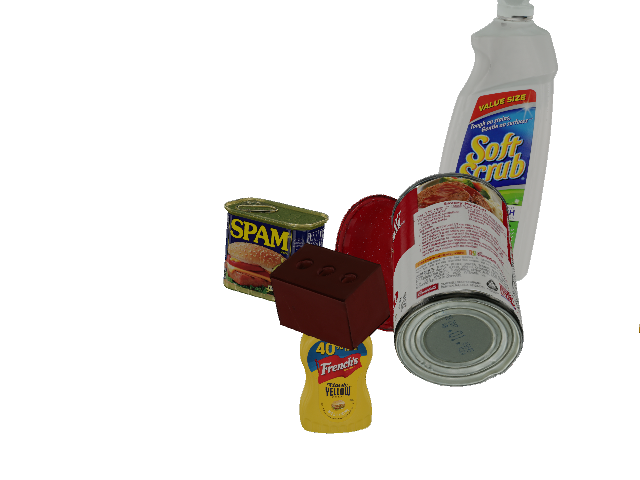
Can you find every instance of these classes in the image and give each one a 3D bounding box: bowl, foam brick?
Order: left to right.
[{"bbox_3d":[0.008,0.044,0.852,0.078,0.051,0.052,16,40,34],"label":"foam brick"},{"bbox_3d":[0.094,0.023,1.227,0.161,0.162,0.055,0,-8,-42],"label":"bowl"}]

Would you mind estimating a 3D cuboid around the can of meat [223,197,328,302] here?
[{"bbox_3d":[-0.046,0.010,1.046,0.102,0.084,0.057,14,19,29],"label":"can of meat"}]

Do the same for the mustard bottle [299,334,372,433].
[{"bbox_3d":[0.021,0.158,1.411,0.096,0.192,0.058,-1,16,-5],"label":"mustard bottle"}]

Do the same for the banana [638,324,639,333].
[{"bbox_3d":[0.301,0.035,0.696,0.198,0.037,0.069,-2,33,1],"label":"banana"}]

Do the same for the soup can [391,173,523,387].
[{"bbox_3d":[0.073,0.020,0.580,0.068,0.068,0.102,0,40,4],"label":"soup can"}]

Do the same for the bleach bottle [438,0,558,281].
[{"bbox_3d":[0.152,-0.092,0.950,0.103,0.251,0.068,8,22,12],"label":"bleach bottle"}]
